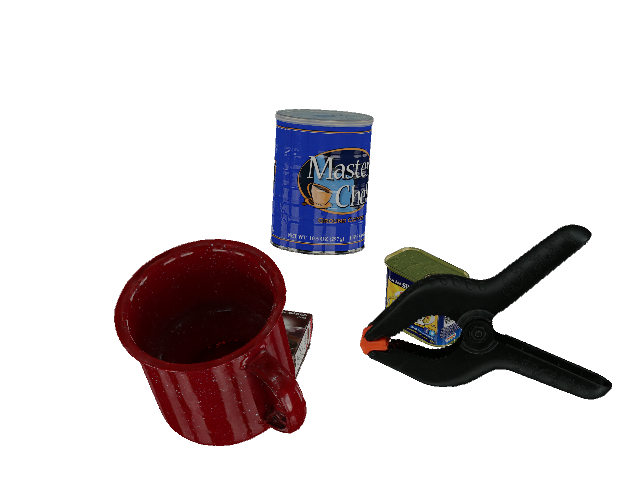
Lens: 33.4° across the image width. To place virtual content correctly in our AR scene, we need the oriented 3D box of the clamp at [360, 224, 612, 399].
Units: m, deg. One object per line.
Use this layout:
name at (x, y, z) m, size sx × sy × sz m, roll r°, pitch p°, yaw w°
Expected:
clamp at (0.116, 0.068, 0.733) m, size 0.171 × 0.120 × 0.039 m, roll -17°, pitch 2°, yaw 13°

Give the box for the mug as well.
mug at (-0.050, 0.065, 0.588) m, size 0.117 × 0.081 × 0.093 m, roll 30°, pitch 58°, yaw 34°

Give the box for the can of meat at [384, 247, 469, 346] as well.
can of meat at (0.123, 0.068, 1.259) m, size 0.057 × 0.084 × 0.102 m, roll -25°, pitch 38°, yaw -38°

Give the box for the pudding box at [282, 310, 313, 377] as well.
pudding box at (-0.069, 0.086, 0.895) m, size 0.113 × 0.039 × 0.090 m, roll 9°, pitch 21°, yaw 6°

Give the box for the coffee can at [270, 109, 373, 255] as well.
coffee can at (0.001, -0.064, 1.130) m, size 0.103 × 0.140 × 0.103 m, roll 3°, pitch 12°, yaw -1°
